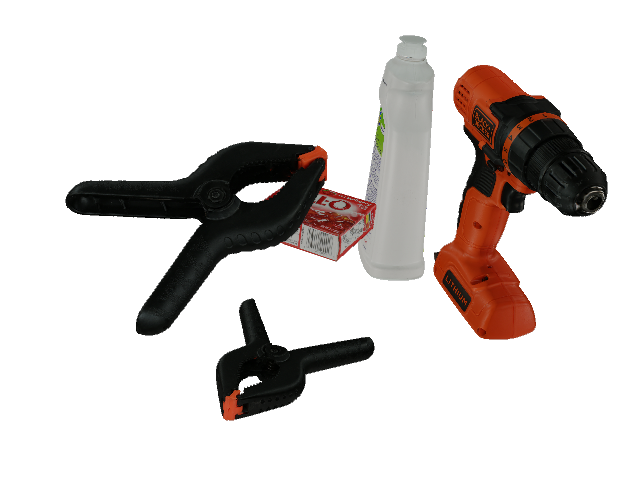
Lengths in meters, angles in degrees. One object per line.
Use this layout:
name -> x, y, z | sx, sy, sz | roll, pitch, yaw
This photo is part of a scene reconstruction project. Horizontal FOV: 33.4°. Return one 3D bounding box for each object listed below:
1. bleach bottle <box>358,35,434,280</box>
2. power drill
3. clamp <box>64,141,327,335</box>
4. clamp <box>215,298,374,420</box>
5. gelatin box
bleach bottle -> 0.086, -0.090, 1.136 | 0.068, 0.251, 0.102 | 1, 26, -9
power drill -> 0.147, -0.019, 0.816 | 0.057, 0.188, 0.184 | -5, 35, -18
clamp -> -0.078, -0.024, 0.697 | 0.171, 0.120, 0.039 | -33, -20, -23
clamp -> -0.040, 0.131, 1.136 | 0.165, 0.036, 0.209 | 13, 26, 12
gelatin box -> -0.006, -0.020, 0.949 | 0.089, 0.030, 0.073 | 19, 32, 23
